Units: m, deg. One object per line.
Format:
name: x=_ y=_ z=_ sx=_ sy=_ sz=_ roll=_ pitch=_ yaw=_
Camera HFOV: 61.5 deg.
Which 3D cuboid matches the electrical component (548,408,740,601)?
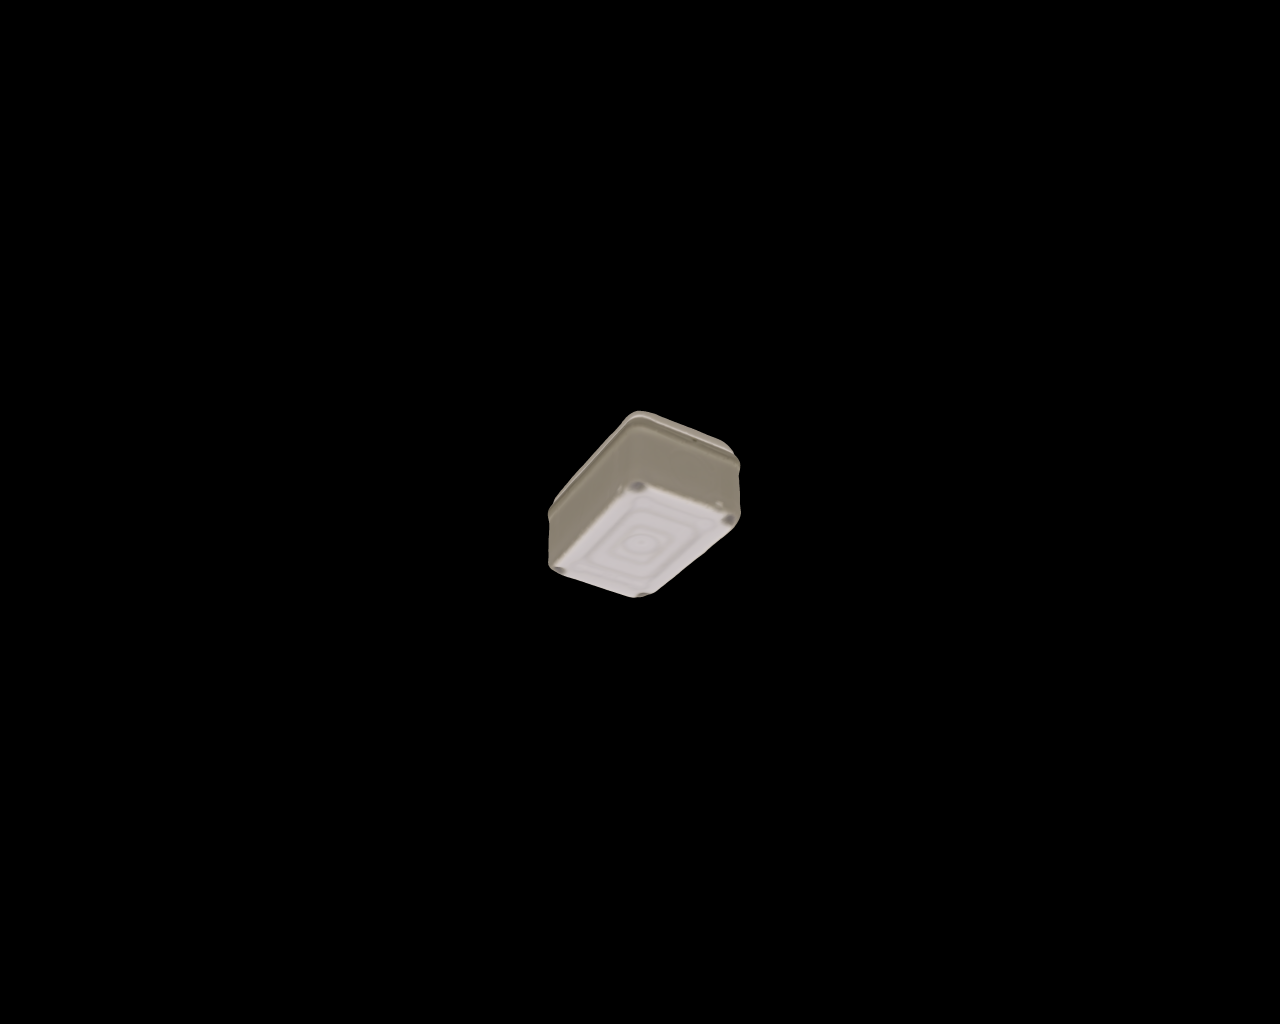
electrical component: x=0.001 y=-0.003 z=0.650 sx=0.078 sy=0.057 sz=0.113 roll=20 pitch=-40 yaw=-25
